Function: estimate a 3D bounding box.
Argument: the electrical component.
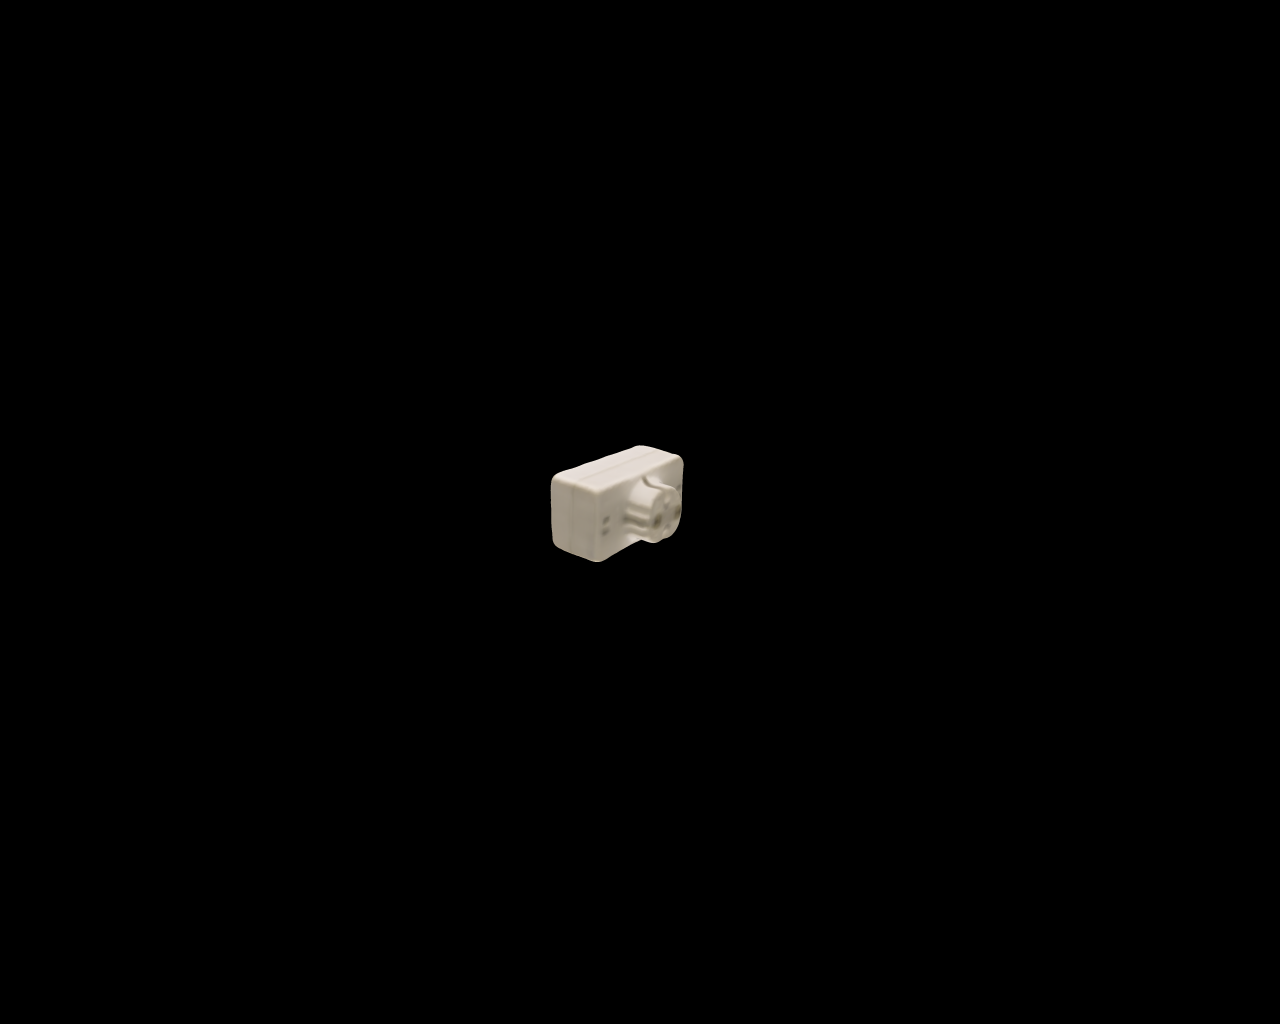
[{"bbox_3d":[0.001,-0.003,0.650,0.076,0.047,0.083,17,28,37],"label":"electrical component"}]
